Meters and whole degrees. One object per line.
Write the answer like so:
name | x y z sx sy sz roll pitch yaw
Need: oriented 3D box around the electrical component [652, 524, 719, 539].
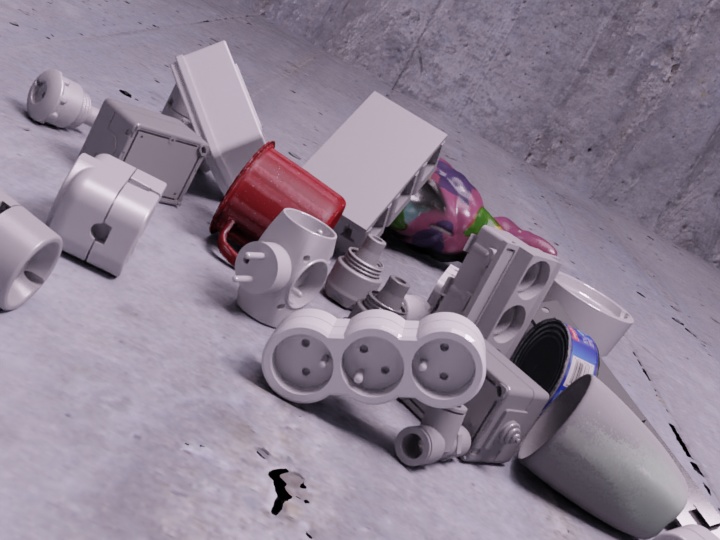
electrical component | 0.219 0.201 0.653 0.095 0.053 0.059 38 17 32

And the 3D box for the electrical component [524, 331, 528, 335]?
electrical component | 0.163 0.080 0.962 0.047 0.055 0.055 6 26 -48

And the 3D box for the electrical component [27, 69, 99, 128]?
electrical component | -0.258 -0.145 0.949 0.062 0.048 0.048 23 14 -49

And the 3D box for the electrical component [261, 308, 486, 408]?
electrical component | 0.011 0.051 0.691 0.138 0.052 0.073 1 13 6

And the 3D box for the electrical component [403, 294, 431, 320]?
electrical component | 0.029 0.036 0.898 0.061 0.035 0.035 12 22 -42

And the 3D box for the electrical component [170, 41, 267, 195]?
electrical component | -0.121 -0.133 0.985 0.108 0.056 0.108 75 -7 -70

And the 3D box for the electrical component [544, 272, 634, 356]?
electrical component | 0.238 0.053 1.183 0.108 0.060 0.108 27 15 -8

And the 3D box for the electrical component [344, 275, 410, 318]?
electrical component | 0.016 0.034 0.821 0.048 0.062 0.048 27 15 -8

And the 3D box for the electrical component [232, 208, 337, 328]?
electrical component | -0.062 -0.001 0.762 0.044 0.077 0.079 36 16 25

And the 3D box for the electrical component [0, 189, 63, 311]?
electrical component | -0.197 -0.011 0.586 0.047 0.055 0.055 34 15 5

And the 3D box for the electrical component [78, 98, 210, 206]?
electrical component | -0.178 -0.098 0.902 0.061 0.061 0.096 40 18 35

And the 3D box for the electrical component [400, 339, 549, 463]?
electrical component | 0.085 0.092 0.755 0.061 0.061 0.096 14 21 -46

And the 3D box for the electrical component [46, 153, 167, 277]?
electrical component | -0.174 -0.041 0.731 0.059 0.053 0.095 27 15 -10

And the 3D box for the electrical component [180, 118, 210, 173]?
electrical component | -0.164 -0.121 1.057 0.046 0.040 0.040 28 13 -28

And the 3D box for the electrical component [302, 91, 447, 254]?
electrical component | 0.006 -0.091 1.056 0.089 0.061 0.150 33 57 11

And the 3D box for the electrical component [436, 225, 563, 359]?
electrical component | 0.103 0.030 0.881 0.079 0.121 0.063 13 19 -48

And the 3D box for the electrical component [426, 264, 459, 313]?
electrical component | 0.090 0.036 0.979 0.056 0.050 0.089 30 14 6

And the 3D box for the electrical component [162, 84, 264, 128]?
electrical component | -0.157 -0.148 1.116 0.095 0.059 0.053 21 16 -28

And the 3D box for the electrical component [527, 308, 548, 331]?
electrical component | 0.180 0.068 1.047 0.055 0.047 0.055 27 14 -8

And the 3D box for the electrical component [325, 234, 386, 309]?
electrical component | 0.000 0.000 0.906 0.043 0.062 0.043 27 15 -8
